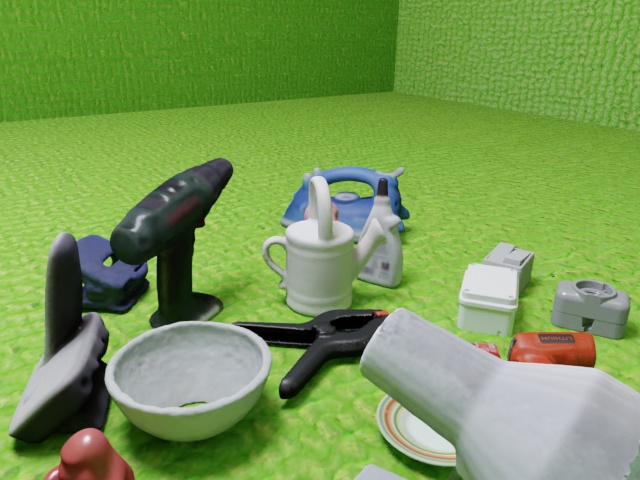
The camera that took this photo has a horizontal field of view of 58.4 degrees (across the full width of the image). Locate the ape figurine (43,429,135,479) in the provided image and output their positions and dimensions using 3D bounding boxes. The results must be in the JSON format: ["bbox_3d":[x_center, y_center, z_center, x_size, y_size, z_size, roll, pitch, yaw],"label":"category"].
[{"bbox_3d":[-0.189,0.195,0.468,0.077,0.092,0.076,19,28,38],"label":"ape figurine"}]

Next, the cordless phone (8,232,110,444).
[{"bbox_3d":[-0.270,0.096,0.588,0.094,0.185,0.147,-5,22,-14],"label":"cordless phone"}]

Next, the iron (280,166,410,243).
[{"bbox_3d":[0.045,-0.082,1.116,0.257,0.141,0.119,6,22,12],"label":"iron"}]

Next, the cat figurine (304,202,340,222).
[{"bbox_3d":[-0.002,-0.022,0.993,0.067,0.118,0.128,7,22,14],"label":"cat figurine"}]

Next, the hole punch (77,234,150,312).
[{"bbox_3d":[-0.311,0.045,0.843,0.101,0.091,0.108,3,22,4],"label":"hole punch"}]

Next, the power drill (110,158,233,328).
[{"bbox_3d":[-0.184,0.010,0.779,0.075,0.208,0.230,9,23,20],"label":"power drill"}]

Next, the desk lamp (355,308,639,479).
[{"bbox_3d":[0.099,0.162,0.403,0.202,0.214,0.118,15,25,31],"label":"desk lamp"}]

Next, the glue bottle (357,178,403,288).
[{"bbox_3d":[0.096,-0.013,0.902,0.077,0.173,0.037,14,25,30],"label":"glue bottle"}]

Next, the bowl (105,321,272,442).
[{"bbox_3d":[-0.132,0.155,0.596,0.167,0.075,0.167,1,22,0],"label":"bowl"}]

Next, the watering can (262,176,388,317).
[{"bbox_3d":[0.007,0.002,0.829,0.173,0.194,0.100,-11,25,-28],"label":"watering can"}]
